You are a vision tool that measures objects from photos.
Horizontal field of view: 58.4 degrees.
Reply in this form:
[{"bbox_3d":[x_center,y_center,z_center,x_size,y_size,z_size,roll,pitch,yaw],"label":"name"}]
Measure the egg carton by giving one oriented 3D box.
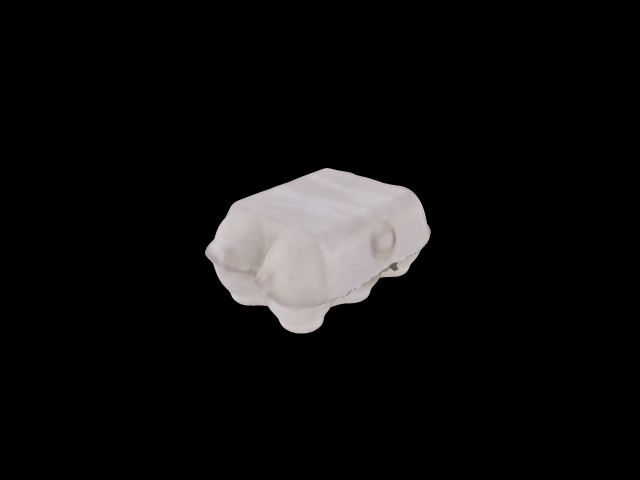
[{"bbox_3d":[0.004,0.001,0.400,0.107,0.069,0.151,21,33,36],"label":"egg carton"}]
